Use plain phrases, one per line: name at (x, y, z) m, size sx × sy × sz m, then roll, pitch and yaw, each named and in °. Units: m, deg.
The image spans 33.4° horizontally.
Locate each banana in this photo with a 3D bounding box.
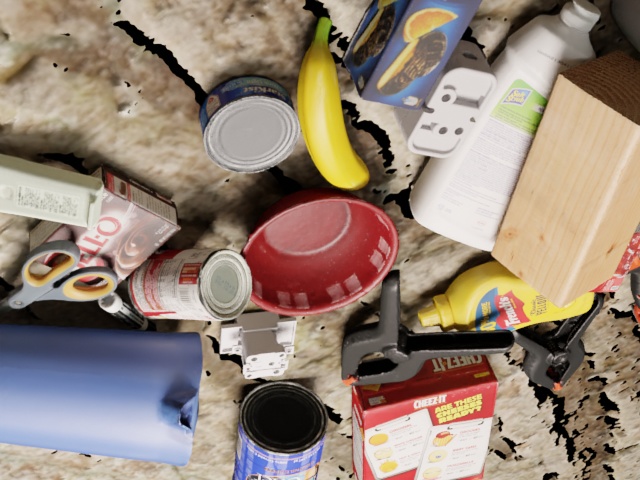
banana at (0.013, -0.098, 0.939) m, size 0.069 × 0.037 × 0.198 m, roll -51°, pitch 148°, yaw -28°

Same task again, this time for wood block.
wood block at (0.241, -0.052, 0.957) m, size 0.090 × 0.090 × 0.206 m, roll -24°, pitch 142°, yaw -36°

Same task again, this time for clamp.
clamp at (0.080, 0.105, 1.153) m, size 0.164 × 0.036 × 0.210 m, roll 34°, pitch 138°, yaw -25°
clamp at (0.271, 0.129, 1.278) m, size 0.120 × 0.039 × 0.171 m, roll -10°, pitch 137°, yaw -7°

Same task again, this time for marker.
marker at (-0.188, 0.076, 1.058) m, size 0.020 × 0.020 × 0.121 m, roll -21°, pitch 158°, yaw 4°

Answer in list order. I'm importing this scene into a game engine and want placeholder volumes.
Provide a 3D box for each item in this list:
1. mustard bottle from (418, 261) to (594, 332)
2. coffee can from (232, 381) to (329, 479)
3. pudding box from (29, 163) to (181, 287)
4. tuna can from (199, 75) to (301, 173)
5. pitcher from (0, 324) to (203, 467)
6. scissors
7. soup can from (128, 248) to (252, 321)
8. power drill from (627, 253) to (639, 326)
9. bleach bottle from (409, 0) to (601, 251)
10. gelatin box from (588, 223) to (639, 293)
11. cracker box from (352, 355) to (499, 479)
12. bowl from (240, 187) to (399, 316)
mustard bottle at (0.201, 0.062, 1.172) m, size 0.191 × 0.058 × 0.096 m, roll -14°, pitch 136°, yaw -3°
coffee can at (-0.048, 0.248, 1.247) m, size 0.102 × 0.103 × 0.140 m, roll -5°, pitch 135°, yaw -14°
pudding box at (-0.198, -0.008, 0.979) m, size 0.114 × 0.039 × 0.089 m, roll -41°, pitch 133°, yaw 23°
tuna can at (-0.062, -0.101, 0.933) m, size 0.086 × 0.034 × 0.086 m, roll -9°, pitch 137°, yaw -9°
pitcher at (-0.241, 0.144, 1.044) m, size 0.242 × 0.145 × 0.149 m, roll 8°, pitch 138°, yaw -14°
scissors at (-0.263, 0.057, 1.007) m, size 0.096 × 0.016 × 0.202 m, roll 19°, pitch 142°, yaw -28°
soup can at (-0.122, 0.042, 1.001) m, size 0.102 × 0.068 × 0.068 m, roll -2°, pitch 152°, yaw 42°
power drill at (0.405, 0.024, 1.203) m, size 0.184 × 0.057 × 0.187 m, roll -25°, pitch 134°, yaw 13°
bleach bottle at (0.182, -0.108, 0.982) m, size 0.102 × 0.068 × 0.251 m, roll 20°, pitch 125°, yaw -17°
gelatin box at (0.284, 0.017, 1.094) m, size 0.073 × 0.030 × 0.089 m, roll -1°, pitch 135°, yaw -18°
cracker box at (0.123, 0.230, 1.309) m, size 0.164 × 0.072 × 0.214 m, roll -11°, pitch 136°, yaw -9°
bowl at (-0.007, 0.001, 1.041) m, size 0.162 × 0.055 × 0.162 m, roll -9°, pitch 137°, yaw -9°
